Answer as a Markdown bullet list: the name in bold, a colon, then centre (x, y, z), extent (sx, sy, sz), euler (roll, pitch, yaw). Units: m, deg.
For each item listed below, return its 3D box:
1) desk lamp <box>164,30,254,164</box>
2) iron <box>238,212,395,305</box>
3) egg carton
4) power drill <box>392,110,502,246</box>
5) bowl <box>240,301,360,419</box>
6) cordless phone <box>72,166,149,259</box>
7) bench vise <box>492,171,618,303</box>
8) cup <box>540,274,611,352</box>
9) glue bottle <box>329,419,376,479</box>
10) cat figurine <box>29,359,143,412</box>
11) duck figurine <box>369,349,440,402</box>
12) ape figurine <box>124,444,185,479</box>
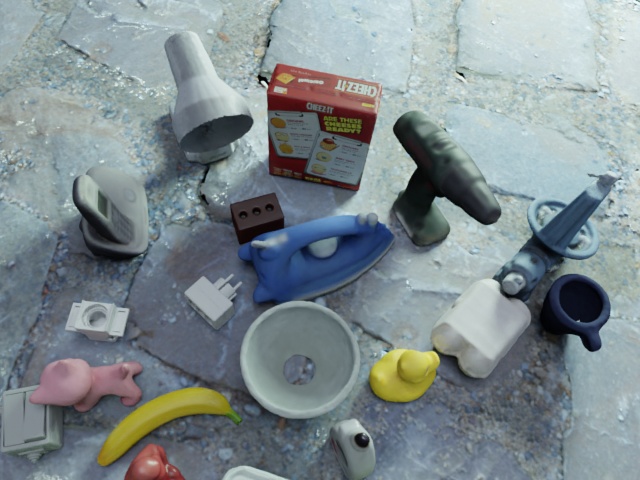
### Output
- **desk lamp**: centre (-0.191, -0.212, 0.923), extent (0.118, 0.213, 0.203), euler (-21, 67, -14)
- **iron**: centre (0.008, 0.003, 0.873), extent (0.258, 0.141, 0.118), euler (-18, 66, -13)
- **egg carton**: centre (0.243, 0.131, 0.868), extent (0.107, 0.069, 0.150), euler (40, 67, 15)
- **power drill**: centre (0.182, -0.079, 0.890), extent (0.076, 0.208, 0.229), euler (-23, 68, -15)
- **bowl**: centre (-0.030, 0.177, 0.821), extent (0.167, 0.075, 0.167), euler (2, 64, -4)
- **cordless phone**: centre (-0.320, -0.064, 0.855), extent (0.094, 0.185, 0.147), euler (-9, 65, -9)
- **bench vise**: centre (0.362, 0.002, 0.858), extent (0.121, 0.220, 0.207), euler (25, 65, 8)
- **cup**: centre (0.382, 0.121, 0.870), extent (0.092, 0.095, 0.117), euler (-9, 65, -9)
- **glue bottle**: centre (0.045, 0.262, 0.730), extent (0.037, 0.173, 0.078), euler (-24, 68, -15)
- **cat figurine**: centre (-0.313, 0.188, 0.769), extent (0.128, 0.118, 0.067), euler (-9, 65, -9)
- **duck figurine**: centre (0.124, 0.188, 0.822), extent (0.105, 0.086, 0.077), euler (-15, 66, -11)
- **ape figurine**: centre (-0.217, 0.301, 0.735), extent (0.076, 0.092, 0.078), euler (-5, 64, -7)
